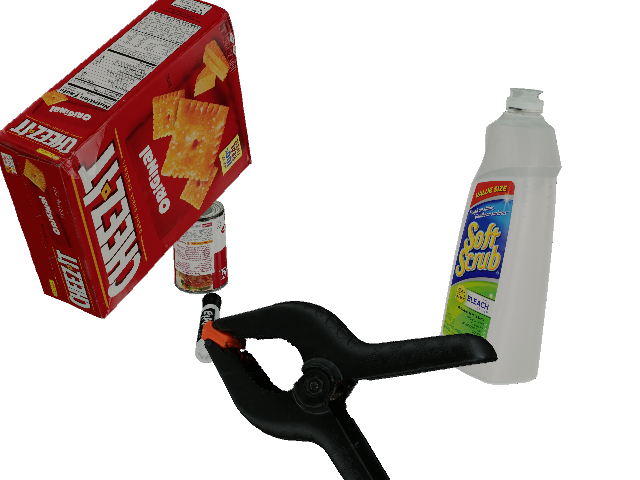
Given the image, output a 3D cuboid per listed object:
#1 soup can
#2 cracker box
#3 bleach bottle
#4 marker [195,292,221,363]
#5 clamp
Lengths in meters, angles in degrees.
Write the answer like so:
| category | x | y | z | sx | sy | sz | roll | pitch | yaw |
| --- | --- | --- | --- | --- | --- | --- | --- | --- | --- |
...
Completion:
| category | x | y | z | sx | sy | sz | roll | pitch | yaw |
| --- | --- | --- | --- | --- | --- | --- | --- | --- | --- |
| soup can | -0.151 | 0.006 | 1.326 | 0.068 | 0.102 | 0.068 | 0 | 25 | 0 |
| cracker box | -0.144 | -0.069 | 0.845 | 0.072 | 0.164 | 0.213 | 20 | 50 | 23 |
| bleach bottle | 0.159 | -0.007 | 0.934 | 0.068 | 0.251 | 0.103 | -2 | 14 | -27 |
| marker | -0.102 | 0.078 | 0.980 | 0.020 | 0.020 | 0.121 | 0 | 20 | -3 |
| clamp | 0.005 | 0.094 | 0.600 | 0.172 | 0.120 | 0.039 | 13 | -9 | 27 |
